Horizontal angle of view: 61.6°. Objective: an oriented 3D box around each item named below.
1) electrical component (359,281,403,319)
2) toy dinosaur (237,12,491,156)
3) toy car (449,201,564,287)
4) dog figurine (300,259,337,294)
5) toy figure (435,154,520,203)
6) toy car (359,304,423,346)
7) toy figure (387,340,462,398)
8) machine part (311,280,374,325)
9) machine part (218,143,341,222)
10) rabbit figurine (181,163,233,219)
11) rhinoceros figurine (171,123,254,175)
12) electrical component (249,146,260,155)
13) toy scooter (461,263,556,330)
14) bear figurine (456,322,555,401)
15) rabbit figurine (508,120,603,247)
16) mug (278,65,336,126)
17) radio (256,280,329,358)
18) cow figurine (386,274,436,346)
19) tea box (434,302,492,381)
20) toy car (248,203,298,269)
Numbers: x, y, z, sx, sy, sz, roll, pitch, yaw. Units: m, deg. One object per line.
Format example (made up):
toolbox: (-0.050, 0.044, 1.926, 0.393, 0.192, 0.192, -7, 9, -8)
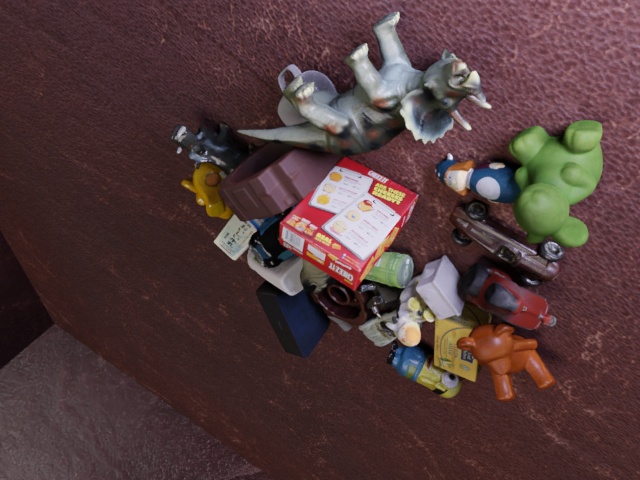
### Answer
electrical component: (0.142, 0.120, 1.156, 0.078, 0.102, 0.045, 55, 149, 27)
toy dinosaur: (0.065, -0.193, 0.819, 0.405, 0.131, 0.192, -20, 119, 42)
toy car: (0.311, 0.009, 0.915, 0.202, 0.053, 0.089, 31, 147, 12)
dog figurine: (-0.005, -0.002, 1.112, 0.121, 0.172, 0.190, 9, 139, -19)
toy figure: (0.251, -0.098, 0.857, 0.155, 0.058, 0.064, 17, 99, 33)
toy car: (0.161, 0.199, 1.248, 0.073, 0.056, 0.202, 45, 144, -5)
toy figure: (0.245, 0.301, 1.258, 0.180, 0.082, 0.089, 21, 159, 15)
machine part: (0.052, 0.118, 1.267, 0.180, 0.056, 0.179, 25, 140, 23)
machine part: (-0.075, -0.127, 1.003, 0.201, 0.201, 0.087, -10, 124, 47)
rabbit figurine: (-0.249, -0.109, 1.265, 0.162, 0.122, 0.173, 34, 162, 14)
rhinoceros figurine: (-0.228, -0.189, 1.160, 0.190, 0.112, 0.073, 31, 146, 2)
electrical component: (-0.117, -0.139, 1.140, 0.048, 0.075, 0.119, 25, 138, 23)
toy scooter: (0.331, 0.104, 0.935, 0.135, 0.075, 0.184, 25, -173, -6)
bear figurine: (0.342, 0.222, 0.993, 0.120, 0.132, 0.195, -27, 154, 21)
rabbit figurine: (0.310, -0.062, 0.739, 0.121, 0.170, 0.158, 9, 133, 38)
mug: (-0.038, -0.247, 0.949, 0.109, 0.081, 0.107, 48, 151, -11)
radio: (-0.063, 0.177, 1.368, 0.073, 0.131, 0.229, 10, 134, 37)
cow figurine: (0.181, 0.145, 1.078, 0.068, 0.167, 0.098, 42, 143, -9)
tea box: (0.296, 0.207, 1.122, 0.098, 0.068, 0.169, 18, 137, 30)
toy car: (-0.076, -0.010, 1.202, 0.109, 0.161, 0.103, 50, -173, 2)
